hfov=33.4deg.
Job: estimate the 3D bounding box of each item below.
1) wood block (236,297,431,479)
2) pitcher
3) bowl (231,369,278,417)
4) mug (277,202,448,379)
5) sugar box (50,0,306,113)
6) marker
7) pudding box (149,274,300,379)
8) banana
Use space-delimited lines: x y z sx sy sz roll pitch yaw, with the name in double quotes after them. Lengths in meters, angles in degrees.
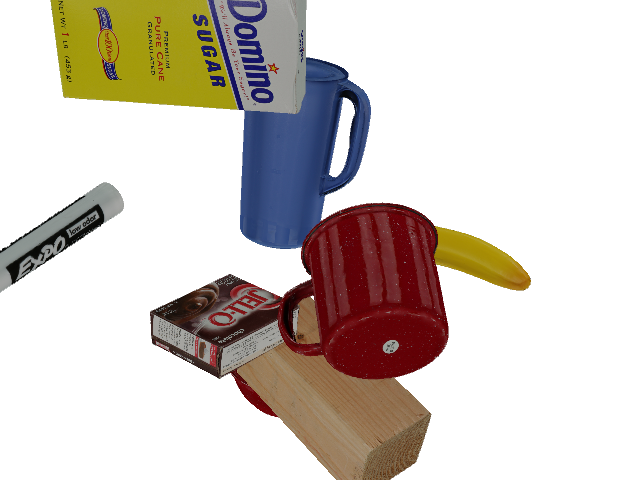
0.010 0.162 1.143 0.090 0.090 0.206 -25 53 -32 "wood block"
-0.033 -0.114 1.404 0.144 0.243 0.149 -2 24 -22 "pitcher"
-0.040 0.179 1.348 0.162 0.055 0.162 4 21 -2 "bowl"
0.026 0.040 0.693 0.117 0.081 0.093 -19 -40 14 "mug"
-0.099 -0.144 0.764 0.176 0.093 0.048 5 34 8 "sugar box"
-0.150 0.006 0.546 0.020 0.020 0.120 0 30 44 "marker"
-0.088 0.077 0.992 0.090 0.039 0.113 21 32 33 "pudding box"
0.108 0.014 1.044 0.198 0.037 0.069 7 45 14 "banana"
